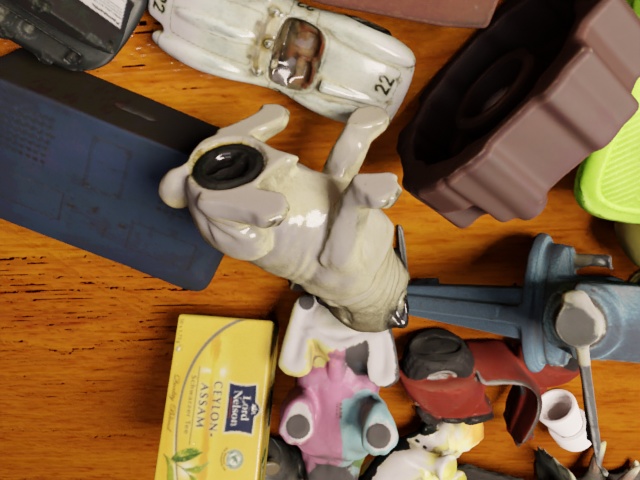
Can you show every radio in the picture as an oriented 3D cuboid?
[{"bbox_3d":[-0.174,-0.054,0.461,0.230,0.073,0.131,22,121,-7],"label":"radio"}]

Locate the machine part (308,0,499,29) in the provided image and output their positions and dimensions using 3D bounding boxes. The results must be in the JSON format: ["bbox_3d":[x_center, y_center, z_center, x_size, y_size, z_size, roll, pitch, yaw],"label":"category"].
[{"bbox_3d":[0.058,-0.242,0.317,0.202,0.087,0.200,11,121,1],"label":"machine part"}]

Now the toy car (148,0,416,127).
[{"bbox_3d":[-0.029,-0.145,0.400,0.202,0.056,0.073,19,121,-6],"label":"toy car"}]

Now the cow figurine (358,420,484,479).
[{"bbox_3d":[0.108,0.246,0.596,0.098,0.167,0.068,15,138,45],"label":"cow figurine"}]

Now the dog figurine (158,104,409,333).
[{"bbox_3d":[-0.015,0.009,0.412,0.172,0.121,0.190,5,137,10],"label":"dog figurine"}]

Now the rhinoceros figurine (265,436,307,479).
[{"bbox_3d":[-0.082,0.238,0.614,0.073,0.112,0.190,-45,121,10],"label":"rhinoceros figurine"}]

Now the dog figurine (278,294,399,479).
[{"bbox_3d":[0.017,0.164,0.564,0.109,0.191,0.219,1,156,1],"label":"dog figurine"}]

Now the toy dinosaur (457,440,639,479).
[{"bbox_3d":[0.183,0.323,0.636,0.405,0.131,0.192,-1,108,11],"label":"toy dinosaur"}]

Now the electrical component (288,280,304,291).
[{"bbox_3d":[-0.001,0.000,0.496,0.078,0.045,0.102,-2,129,-27],"label":"electrical component"}]

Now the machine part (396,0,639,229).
[{"bbox_3d":[0.125,-0.091,0.355,0.056,0.179,0.179,33,119,-18],"label":"machine part"}]

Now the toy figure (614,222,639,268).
[{"bbox_3d":[0.320,-0.042,0.417,0.089,0.082,0.180,38,122,-4],"label":"toy figure"}]

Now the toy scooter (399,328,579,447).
[{"bbox_3d":[0.172,0.156,0.553,0.184,0.075,0.135,-6,117,5],"label":"toy scooter"}]

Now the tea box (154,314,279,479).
[{"bbox_3d":[-0.098,0.163,0.530,0.098,0.169,0.068,2,163,3],"label":"tea box"}]

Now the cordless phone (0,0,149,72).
[{"bbox_3d":[-0.234,-0.176,0.395,0.184,0.088,0.146,-7,157,37],"label":"cordless phone"}]

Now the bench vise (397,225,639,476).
[{"bbox_3d":[0.165,0.056,0.440,0.241,0.223,0.128,3,101,33],"label":"bench vise"}]
